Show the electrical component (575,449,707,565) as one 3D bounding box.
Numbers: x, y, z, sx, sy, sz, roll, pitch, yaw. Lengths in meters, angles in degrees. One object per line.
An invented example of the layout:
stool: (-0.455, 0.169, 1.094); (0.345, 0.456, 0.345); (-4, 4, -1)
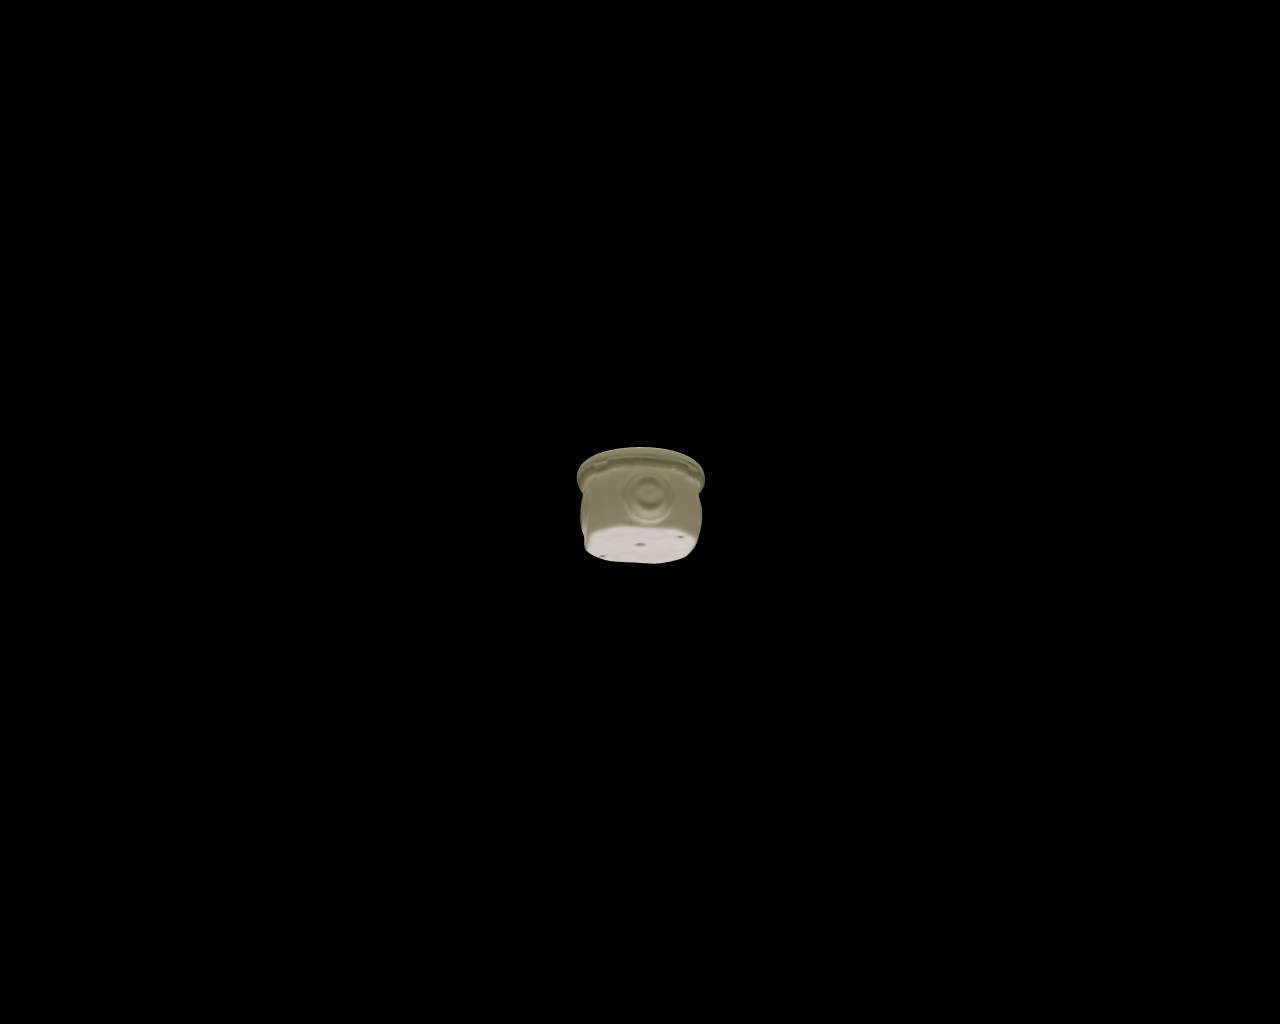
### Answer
electrical component: (0.001, -0.003, 0.650); (0.080, 0.051, 0.080); (0, -22, 0)
